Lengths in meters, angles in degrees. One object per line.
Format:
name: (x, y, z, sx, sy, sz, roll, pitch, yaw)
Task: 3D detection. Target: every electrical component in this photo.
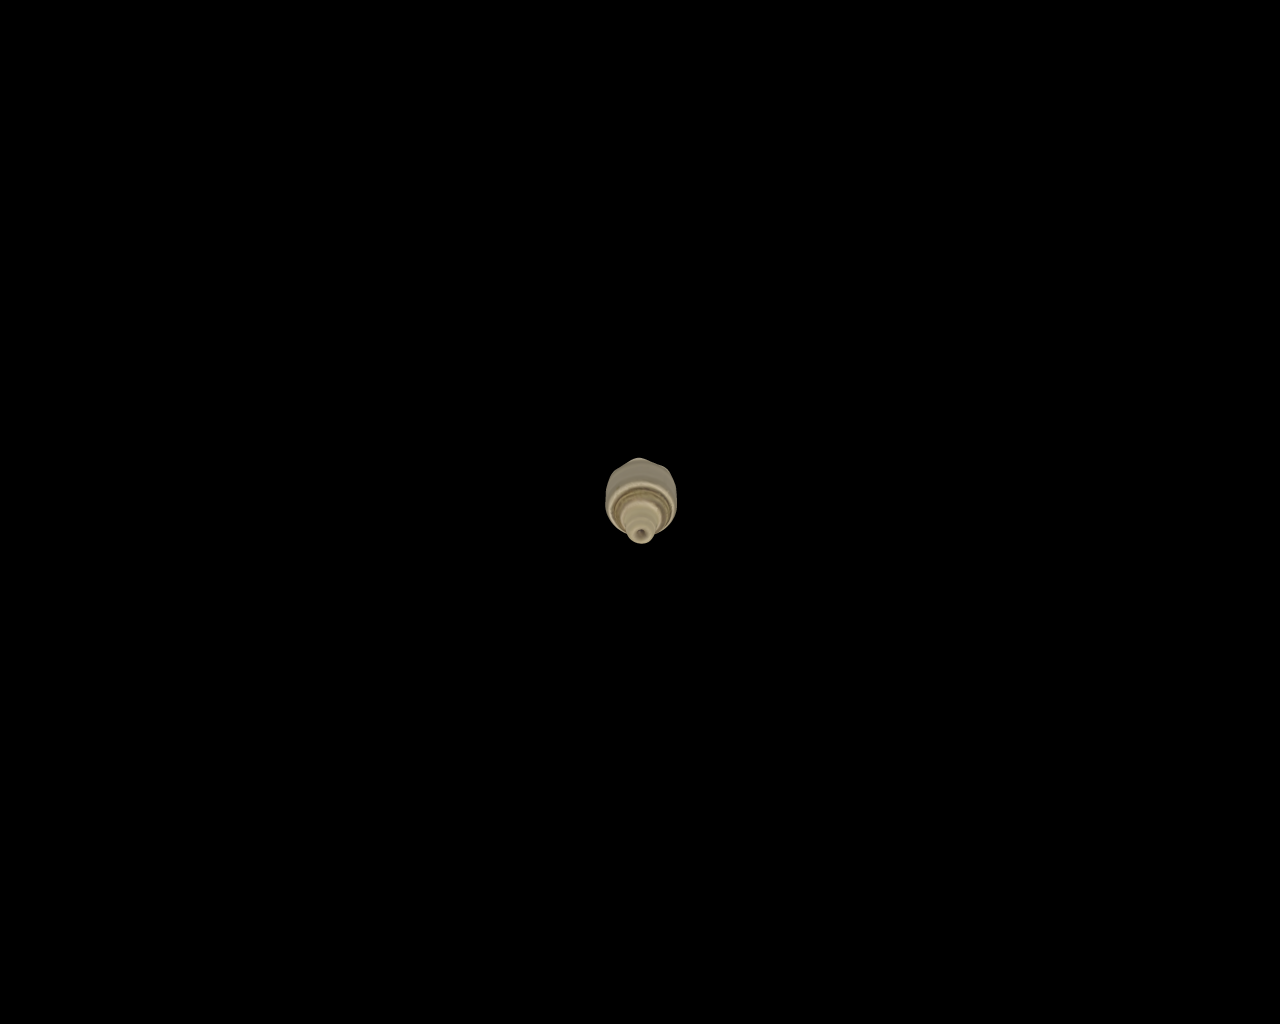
electrical component: (0.001, -0.003, 0.650, 0.043, 0.043, 0.062, 0, 32, 0)
